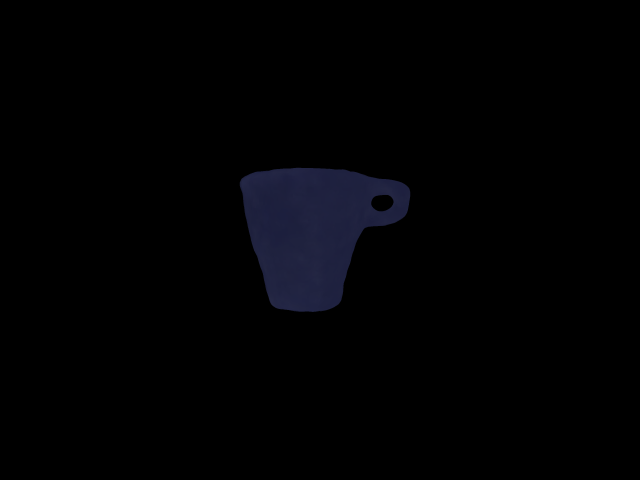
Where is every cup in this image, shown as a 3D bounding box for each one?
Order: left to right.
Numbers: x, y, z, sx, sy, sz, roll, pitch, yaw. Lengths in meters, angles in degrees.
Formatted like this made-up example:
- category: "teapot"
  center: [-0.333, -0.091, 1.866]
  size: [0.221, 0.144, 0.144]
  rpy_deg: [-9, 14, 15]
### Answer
- category: "cup"
  center: [0.004, 0.001, 0.400]
  size: [0.117, 0.095, 0.092]
  rpy_deg: [0, 0, 5]
